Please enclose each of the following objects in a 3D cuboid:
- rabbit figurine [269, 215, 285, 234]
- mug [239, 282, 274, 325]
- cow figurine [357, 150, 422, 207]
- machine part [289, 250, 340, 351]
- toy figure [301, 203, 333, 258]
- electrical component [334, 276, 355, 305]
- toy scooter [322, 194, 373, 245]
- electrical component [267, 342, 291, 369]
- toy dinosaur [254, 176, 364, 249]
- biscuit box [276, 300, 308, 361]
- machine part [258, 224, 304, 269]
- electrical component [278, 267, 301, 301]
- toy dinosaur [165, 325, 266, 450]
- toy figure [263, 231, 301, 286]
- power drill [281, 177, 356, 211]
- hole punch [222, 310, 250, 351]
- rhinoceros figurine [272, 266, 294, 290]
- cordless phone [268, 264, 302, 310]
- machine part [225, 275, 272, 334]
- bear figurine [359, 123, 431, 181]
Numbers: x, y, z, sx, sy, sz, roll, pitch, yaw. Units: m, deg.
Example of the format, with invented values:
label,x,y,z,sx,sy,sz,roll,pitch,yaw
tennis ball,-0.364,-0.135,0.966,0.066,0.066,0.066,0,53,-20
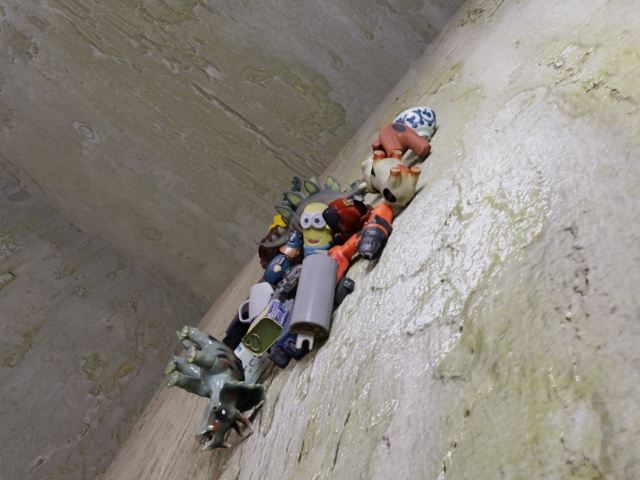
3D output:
label,x,y,z,sx,sy,sz,roll,pitch,yaw
rabbit figurine,-0.070,0.002,1.743,0.122,0.173,0.162,-74,-21,-69
mug,-0.154,0.169,1.379,0.110,0.080,0.107,-19,50,10
cow figurine,0.149,-0.135,1.210,0.195,0.085,0.127,-124,37,-56
machine part,-0.009,0.113,1.066,0.079,0.079,0.243,-44,25,43
toy figure,-0.007,-0.004,1.356,0.082,0.180,0.089,-8,22,-3
electrical component,0.042,0.106,1.112,0.063,0.021,0.094,-55,12,-12
toy scooter,0.082,-0.053,1.272,0.135,0.075,0.183,-35,-29,-5
electrical component,-0.083,0.229,1.186,0.075,0.048,0.119,-53,8,-6
toy dinosaur,-0.023,-0.056,1.469,0.471,0.198,0.105,-38,-10,37
biscuit box,-0.030,0.161,1.144,0.063,0.059,0.203,-46,10,32
machine part,-0.103,0.037,1.665,0.179,0.179,0.056,-49,13,19
electrical component,-0.050,0.091,1.177,0.102,0.045,0.078,-41,15,48
toy dinosaur,-0.226,0.283,1.164,0.131,0.192,0.405,-58,17,3
toy figure,-0.095,0.049,1.445,0.154,0.057,0.064,-56,31,5
power drill,0.002,-0.115,1.612,0.232,0.207,0.086,-60,29,13
hole punch,-0.188,0.263,1.402,0.142,0.116,0.092,-56,1,-26
rhinoceros figurine,-0.092,0.160,1.458,0.190,0.073,0.112,-48,20,12
cordless phone,-0.078,0.124,1.338,0.146,0.088,0.184,-55,20,-8
machine part,-0.187,0.206,1.609,0.201,0.087,0.201,-58,1,6
bear figurine,0.178,-0.189,1.349,0.132,0.120,0.195,-118,32,-41
